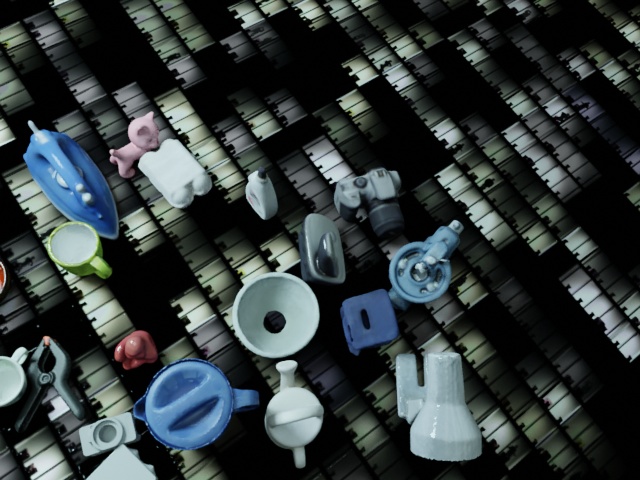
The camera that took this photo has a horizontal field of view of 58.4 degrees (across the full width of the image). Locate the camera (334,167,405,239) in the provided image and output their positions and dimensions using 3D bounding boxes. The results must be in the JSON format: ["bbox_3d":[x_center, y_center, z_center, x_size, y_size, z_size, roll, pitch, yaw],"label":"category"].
[{"bbox_3d":[0.117,-0.075,1.215,0.143,0.101,0.137,-14,71,-12],"label":"camera"}]

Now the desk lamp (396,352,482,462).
[{"bbox_3d":[0.205,0.288,1.023,0.118,0.213,0.203,0,69,-6],"label":"desk lamp"}]

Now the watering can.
[{"bbox_3d":[-0.048,0.302,0.999,0.101,0.194,0.172,-29,74,-16],"label":"watering can"}]

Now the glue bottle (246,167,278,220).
[{"bbox_3d":[-0.119,-0.105,1.160,0.037,0.173,0.078,-39,77,-18],"label":"glue bottle"}]

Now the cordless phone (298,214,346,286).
[{"bbox_3d":[0.010,0.004,1.127,0.094,0.185,0.147,-7,70,-9],"label":"cordless phone"}]

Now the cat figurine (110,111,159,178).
[{"bbox_3d":[-0.384,-0.206,1.198,0.128,0.118,0.067,-39,78,-19],"label":"cat figurine"}]

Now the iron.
[{"bbox_3d":[-0.492,-0.120,1.140,0.119,0.141,0.258,-38,77,-18],"label":"iron"}]

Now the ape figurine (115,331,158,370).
[{"bbox_3d":[-0.339,0.202,1.059,0.078,0.092,0.076,19,68,1],"label":"ape figurine"}]

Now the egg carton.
[{"bbox_3d":[-0.303,-0.140,1.209,0.107,0.069,0.150,-40,78,-19],"label":"egg carton"}]

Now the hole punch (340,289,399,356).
[{"bbox_3d":[0.095,0.162,1.126,0.101,0.091,0.108,-11,70,-10],"label":"hole punch"}]

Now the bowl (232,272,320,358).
[{"bbox_3d":[-0.086,0.152,1.117,0.167,0.075,0.167,2,69,-6],"label":"bowl"}]

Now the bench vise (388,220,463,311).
[{"bbox_3d":[0.212,0.026,1.123,0.121,0.220,0.207,22,68,3],"label":"bench vise"}]
